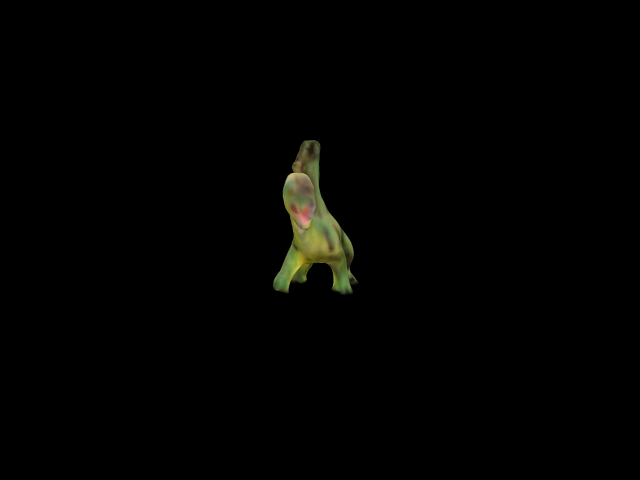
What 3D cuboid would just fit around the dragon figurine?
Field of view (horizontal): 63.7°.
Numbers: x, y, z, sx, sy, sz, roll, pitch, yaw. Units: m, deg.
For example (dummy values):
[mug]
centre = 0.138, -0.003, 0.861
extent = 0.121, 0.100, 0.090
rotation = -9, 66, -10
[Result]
[dragon figurine]
centre = 0.003, -0.043, 0.850
extent = 0.122, 0.241, 0.412
rotation = 1, 7, 8
